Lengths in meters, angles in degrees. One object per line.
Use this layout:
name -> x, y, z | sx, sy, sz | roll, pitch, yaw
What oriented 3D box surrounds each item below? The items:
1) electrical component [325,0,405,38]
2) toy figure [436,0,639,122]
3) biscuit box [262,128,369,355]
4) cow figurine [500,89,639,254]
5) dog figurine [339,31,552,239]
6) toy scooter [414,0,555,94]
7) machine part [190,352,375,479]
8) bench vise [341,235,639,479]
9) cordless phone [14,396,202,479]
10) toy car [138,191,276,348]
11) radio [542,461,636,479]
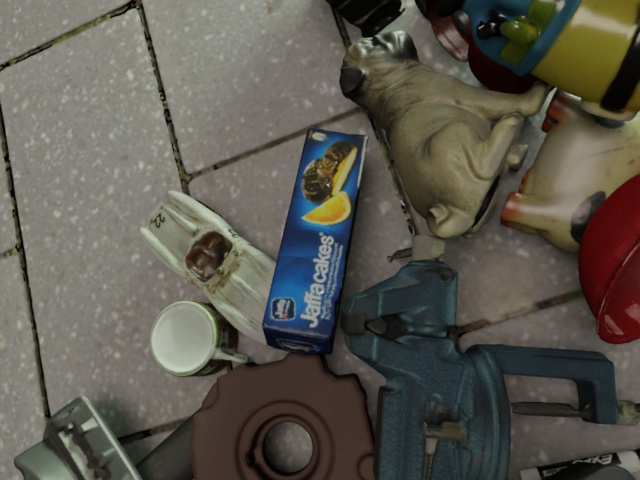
electrical component -> 0.020, -0.283, 0.535 | 0.058, 0.115, 0.134 | -31, 73, 21
toy figure -> 0.179, -0.151, 0.386 | 0.180, 0.089, 0.082 | 31, 91, 1
biscuit box -> -0.001, -0.001, 0.486 | 0.059, 0.062, 0.202 | 9, 65, 3
cow figurine -> 0.249, -0.078, 0.455 | 0.127, 0.085, 0.195 | 27, 91, 15
dog figurine -> 0.078, -0.097, 0.476 | 0.191, 0.121, 0.172 | 26, 47, 21
toy scooter -> 0.146, -0.209, 0.480 | 0.075, 0.135, 0.184 | -41, 74, 2
machine part -> -0.030, 0.185, 0.479 | 0.179, 0.056, 0.179 | -1, 76, 5
bench vise -> 0.136, 0.108, 0.435 | 0.241, 0.128, 0.223 | 4, 73, -1
cordless phone -> -0.181, 0.198, 0.531 | 0.184, 0.088, 0.147 | -40, 71, -7
toy car -> -0.096, 0.026, 0.541 | 0.202, 0.056, 0.073 | 37, 90, 18
radio -> 0.178, 0.265, 0.312 | 0.131, 0.073, 0.230 | -25, 66, -1
